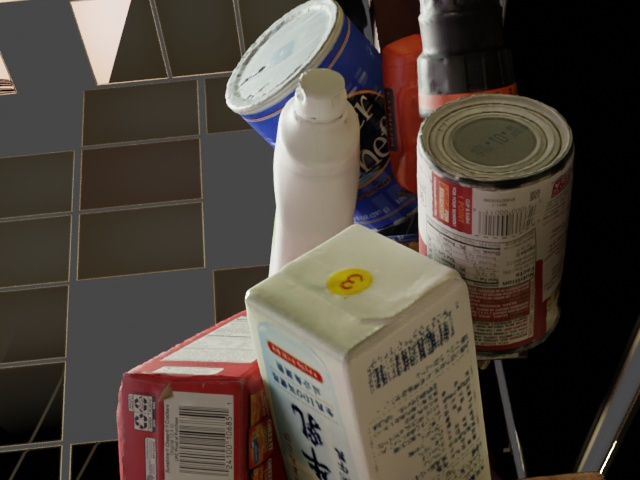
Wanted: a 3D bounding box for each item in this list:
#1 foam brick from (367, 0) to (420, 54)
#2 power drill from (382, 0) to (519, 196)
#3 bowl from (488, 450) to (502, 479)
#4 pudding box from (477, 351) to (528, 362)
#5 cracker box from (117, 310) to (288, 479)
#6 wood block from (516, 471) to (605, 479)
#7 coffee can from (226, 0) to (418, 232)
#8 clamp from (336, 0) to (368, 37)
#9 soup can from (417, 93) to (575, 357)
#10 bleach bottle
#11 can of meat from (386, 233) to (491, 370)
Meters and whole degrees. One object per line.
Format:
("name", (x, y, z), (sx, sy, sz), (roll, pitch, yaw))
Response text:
("foam brick", (0.066, -0.161, 0.808), (0.053, 0.051, 0.078), (86, 178, -73))
("power drill", (0.074, -0.079, 0.627), (0.187, 0.057, 0.184), (-99, 3, -76))
("bowl", (0.077, 0.209, 0.658), (0.055, 0.161, 0.162), (31, 141, 36))
("pudding box", (0.070, 0.045, 0.650), (0.113, 0.090, 0.039), (-107, 12, -83))
("cracker box", (-0.037, 0.129, 0.596), (0.213, 0.072, 0.164), (-24, -66, -73))
("wood block", (0.090, 0.192, 0.395), (0.206, 0.090, 0.091), (-98, 1, -61))
("coffee can", (0.017, -0.087, 0.763), (0.140, 0.103, 0.103), (43, -158, -29))
("clamp", (0.015, -0.191, 0.853), (0.210, 0.036, 0.164), (73, -176, -59))
("soup can", (0.078, -0.006, 0.483), (0.068, 0.068, 0.102), (-97, 1, -50))
("bleach bottle", (-0.005, 0.001, 0.708), (0.251, 0.068, 0.102), (94, 177, -46))
("can of meat", (0.071, 0.044, 0.758), (0.057, 0.084, 0.102), (88, 177, -73))
